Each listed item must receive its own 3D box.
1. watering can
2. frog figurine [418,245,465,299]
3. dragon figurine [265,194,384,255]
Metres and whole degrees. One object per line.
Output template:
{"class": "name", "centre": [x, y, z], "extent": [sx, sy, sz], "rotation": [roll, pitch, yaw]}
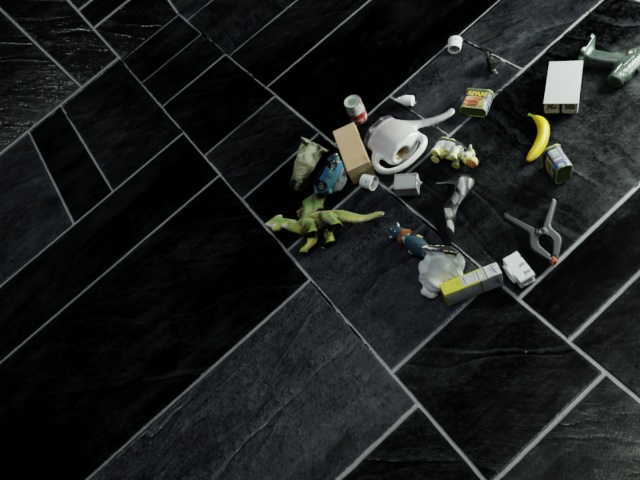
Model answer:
{"class": "watering can", "centre": [0.305, -0.382, 1.863], "extent": [0.349, 0.102, 0.227], "rotation": [-45, 54, -6]}
{"class": "frog figurine", "centre": [0.368, 0.099, 1.574], "extent": [0.137, 0.123, 0.158], "rotation": [7, 100, 17]}
{"class": "dragon figurine", "centre": [0.006, -0.092, 1.829], "extent": [0.410, 0.119, 0.248], "rotation": [-19, 47, 1]}
